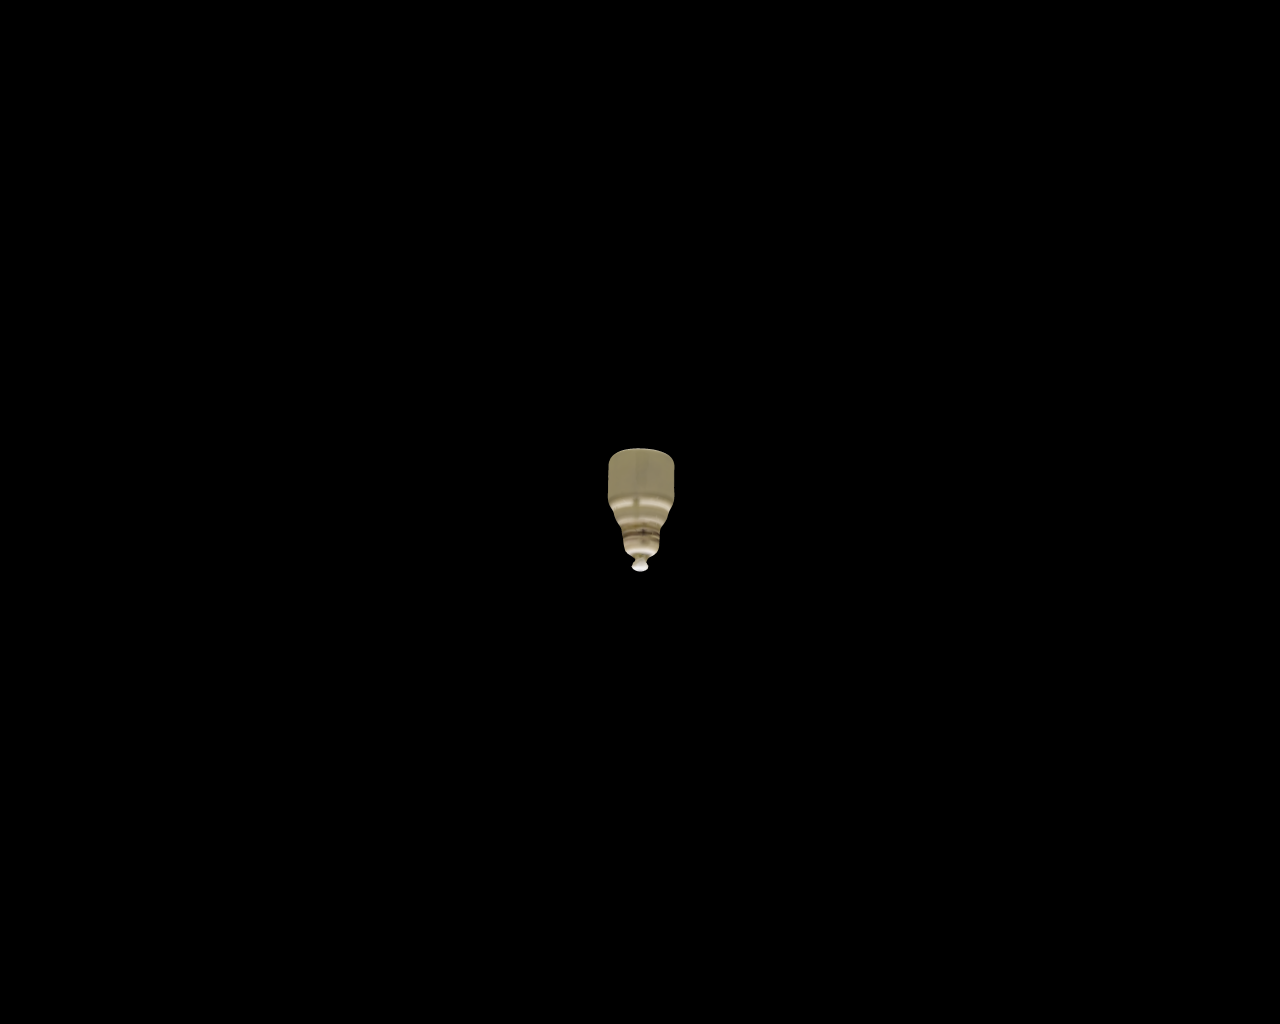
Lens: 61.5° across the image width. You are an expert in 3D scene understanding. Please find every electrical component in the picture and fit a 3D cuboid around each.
[{"bbox_3d":[0.001,-0.003,0.650,0.040,0.078,0.040,0,-16,0],"label":"electrical component"}]
